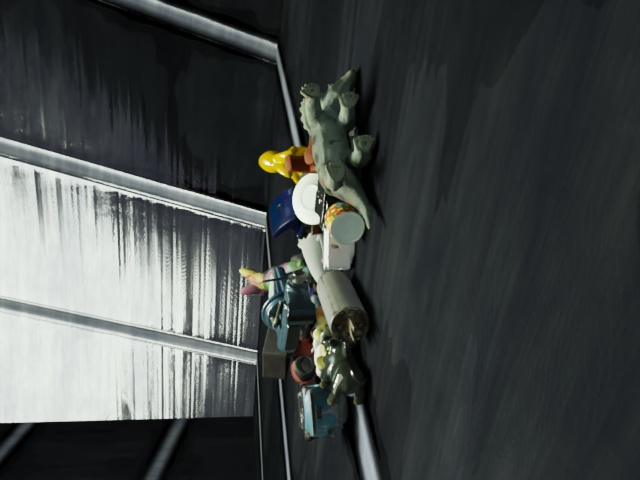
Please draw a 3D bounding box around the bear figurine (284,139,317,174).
[{"bbox_3d":[-0.009,-0.262,1.297,0.120,0.132,0.195,-5,86,48],"label":"bear figurine"}]

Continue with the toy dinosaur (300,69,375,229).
[{"bbox_3d":[0.035,-0.173,1.077,0.192,0.131,0.405,85,178,-69],"label":"toy dinosaur"}]

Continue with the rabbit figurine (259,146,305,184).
[{"bbox_3d":[-0.099,-0.226,1.625,0.162,0.173,0.121,-114,32,-76],"label":"rabbit figurine"}]

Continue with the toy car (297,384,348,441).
[{"bbox_3d":[0.008,0.358,1.127,0.161,0.103,0.109,111,156,-72],"label":"toy car"}]

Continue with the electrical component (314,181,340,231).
[{"bbox_3d":[0.025,-0.089,1.249,0.115,0.058,0.134,-117,31,-73],"label":"electrical component"}]

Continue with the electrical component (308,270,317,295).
[{"bbox_3d":[0.004,0.095,1.302,0.094,0.063,0.021,-95,12,-48],"label":"electrical component"}]

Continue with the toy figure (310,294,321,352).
[{"bbox_3d":[0.004,0.208,1.311,0.064,0.058,0.154,113,152,-77],"label":"toy figure"}]

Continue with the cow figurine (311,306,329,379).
[{"bbox_3d":[0.017,0.236,1.219,0.098,0.068,0.167,95,172,-51],"label":"cow figurine"}]

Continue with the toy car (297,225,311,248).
[{"bbox_3d":[-0.034,-0.008,1.546,0.202,0.056,0.073,-162,74,-79],"label":"toy car"}]

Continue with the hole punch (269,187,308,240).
[{"bbox_3d":[-0.083,-0.072,1.447,0.115,0.092,0.142,113,156,-52],"label":"hole punch"}]

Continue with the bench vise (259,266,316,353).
[{"bbox_3d":[-0.079,0.133,1.261,0.241,0.129,0.223,-115,18,-55],"label":"bench vise"}]

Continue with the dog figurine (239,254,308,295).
[{"bbox_3d":[-0.135,0.115,1.633,0.191,0.219,0.108,112,155,-63],"label":"dog figurine"}]

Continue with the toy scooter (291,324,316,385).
[{"bbox_3d":[-0.047,0.333,1.513,0.135,0.075,0.184,104,167,-50],"label":"toy scooter"}]

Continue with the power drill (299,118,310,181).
[{"bbox_3d":[-0.021,-0.229,1.463,0.232,0.086,0.207,-132,48,-73],"label":"power drill"}]

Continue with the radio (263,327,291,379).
[{"bbox_3d":[-0.114,0.285,1.570,0.230,0.073,0.131,-78,-6,-52],"label":"radio"}]

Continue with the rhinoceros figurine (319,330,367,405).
[{"bbox_3d":[0.039,0.246,1.067,0.190,0.073,0.112,-119,31,-69],"label":"rhinoceros figurine"}]

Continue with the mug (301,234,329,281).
[{"bbox_3d":[0.009,0.043,1.270,0.109,0.081,0.107,108,150,-55],"label":"mug"}]

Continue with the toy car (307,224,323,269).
[{"bbox_3d":[-0.003,-0.004,1.392,0.089,0.053,0.202,34,-123,-79],"label":"toy car"}]

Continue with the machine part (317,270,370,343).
[{"bbox_3d":[0.042,0.128,1.062,0.243,0.079,0.079,-117,30,-67],"label":"machine part"}]
